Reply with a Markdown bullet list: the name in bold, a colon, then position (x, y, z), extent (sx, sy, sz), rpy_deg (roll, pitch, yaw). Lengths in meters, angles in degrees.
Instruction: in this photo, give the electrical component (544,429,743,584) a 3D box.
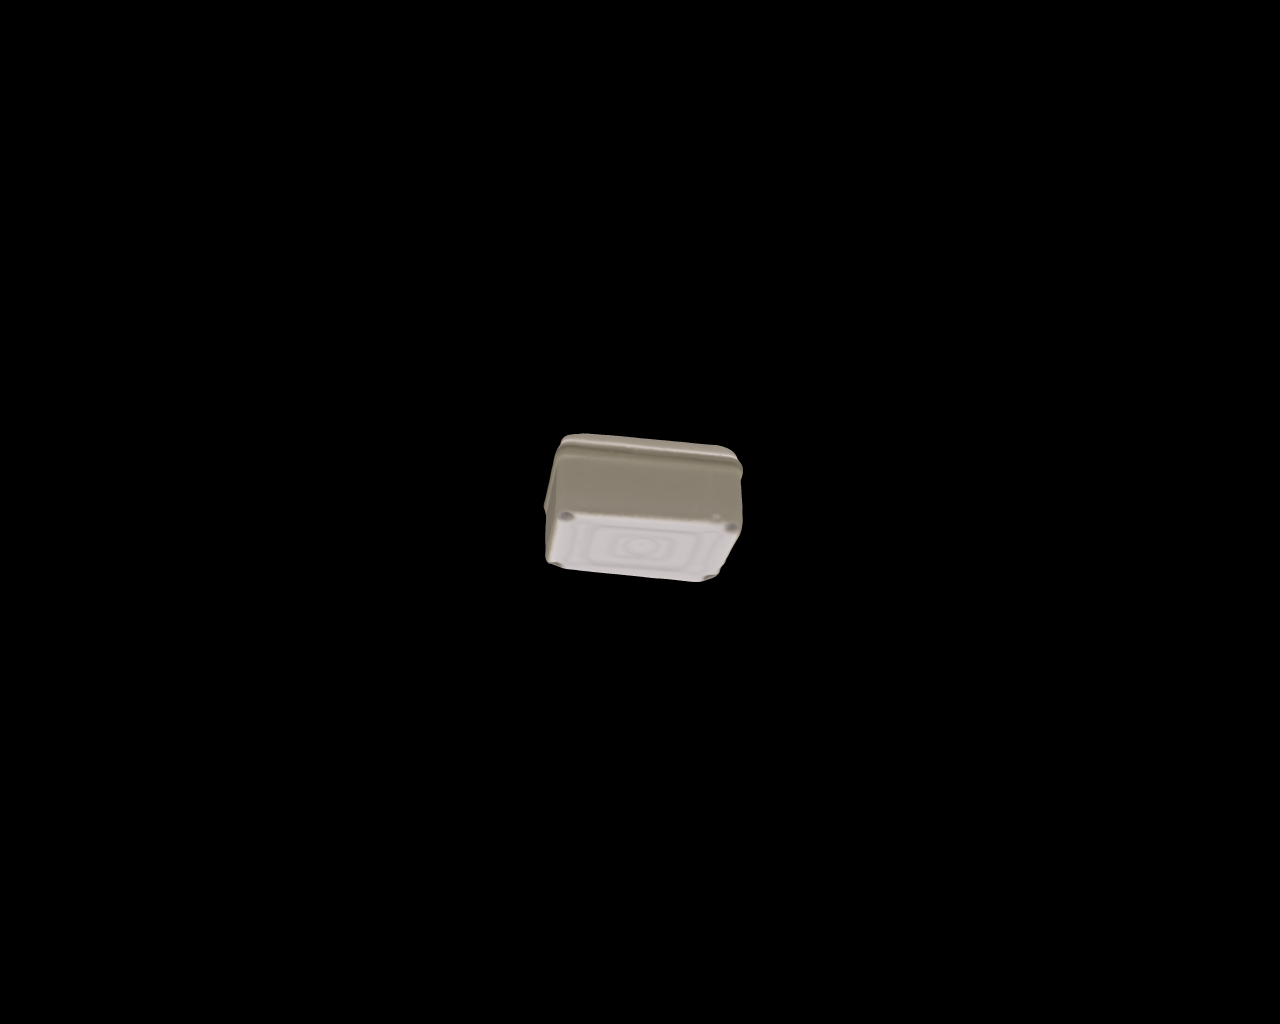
- **electrical component**: position (0.001, -0.003, 0.650), extent (0.113, 0.057, 0.078), rpy_deg (6, -32, -9)
